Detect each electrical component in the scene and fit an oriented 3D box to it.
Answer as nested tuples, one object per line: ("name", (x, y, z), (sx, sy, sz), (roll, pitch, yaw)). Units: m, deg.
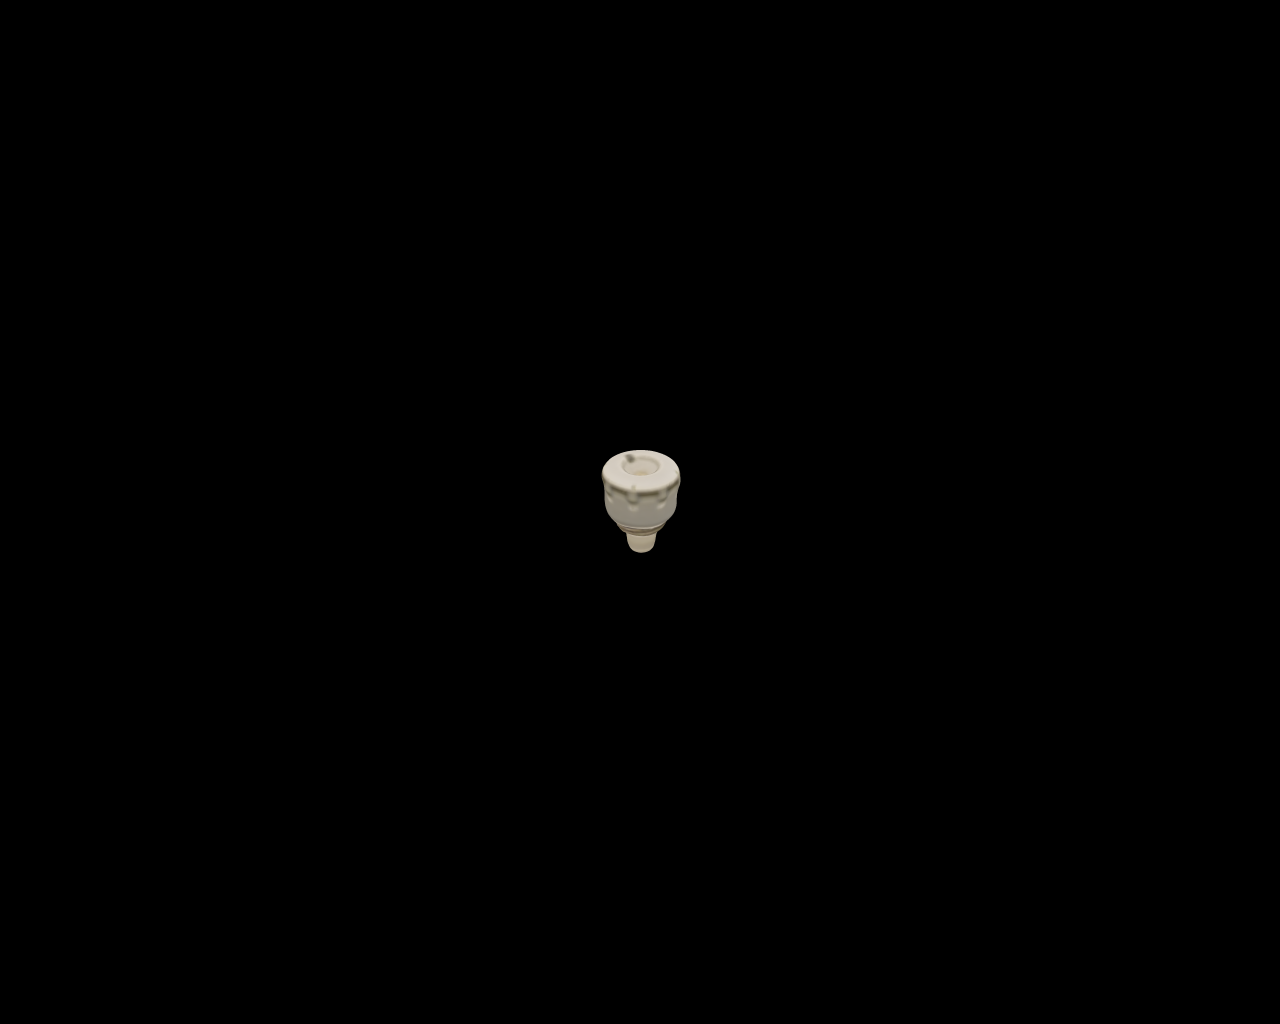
("electrical component", (0.001, -0.003, 0.650), (0.048, 0.062, 0.048), (0, 33, 0))
